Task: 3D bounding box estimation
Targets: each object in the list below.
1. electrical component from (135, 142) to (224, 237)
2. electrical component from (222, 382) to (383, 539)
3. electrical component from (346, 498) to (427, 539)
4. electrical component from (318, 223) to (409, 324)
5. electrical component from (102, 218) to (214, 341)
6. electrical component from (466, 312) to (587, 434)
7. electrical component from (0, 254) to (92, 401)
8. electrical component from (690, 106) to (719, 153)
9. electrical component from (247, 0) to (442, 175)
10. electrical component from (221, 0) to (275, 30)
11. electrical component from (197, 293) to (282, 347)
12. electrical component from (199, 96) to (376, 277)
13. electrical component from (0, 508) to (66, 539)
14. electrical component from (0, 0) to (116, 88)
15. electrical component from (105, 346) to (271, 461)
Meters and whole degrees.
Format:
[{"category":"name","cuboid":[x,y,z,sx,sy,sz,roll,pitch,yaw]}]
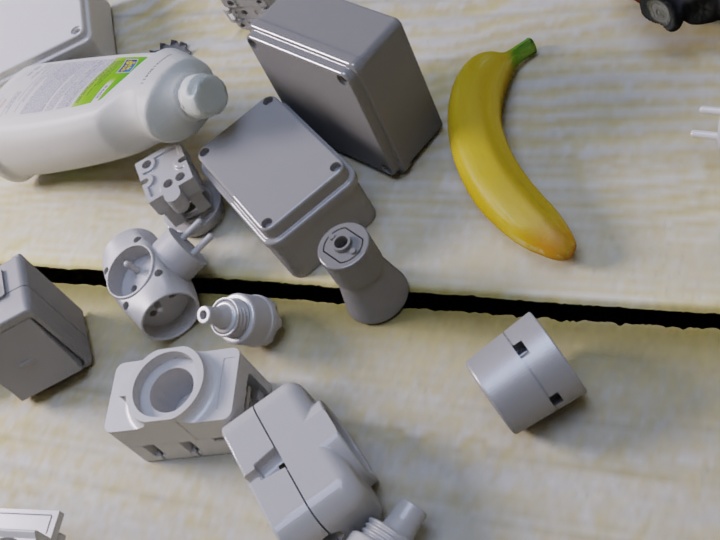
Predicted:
[{"category":"electrical component","cuboid":[-0.131,-0.056,0.790,0.048,0.055,0.066,-30,50,3]},{"category":"electrical component","cuboid":[-0.031,0.116,0.627,0.059,0.053,0.095,-35,50,-1]},{"category":"electrical component","cuboid":[0.013,0.155,0.586,0.043,0.043,0.062,22,68,35]},{"category":"electrical component","cuboid":[0.000,0.000,0.684,0.044,0.065,0.044,-12,54,17]},{"category":"electrical component","cuboid":[-0.136,-0.003,0.759,0.079,0.044,0.077,-44,50,5]},{"category":"electrical component","cuboid":[0.093,0.059,0.608,0.047,0.055,0.055,-35,50,4]},{"category":"electrical component","cuboid":[-0.239,0.040,0.748,0.062,0.096,0.061,-28,51,5]},{"category":"electrical component","cuboid":[0.236,-0.085,0.640,0.074,0.052,0.138,12,64,31]},{"category":"electrical component","cuboid":[-0.010,-0.133,0.752,0.109,0.108,0.056,29,71,37]},{"category":"electrical component","cuboid":[-0.081,-0.236,0.900,0.081,0.042,0.063,6,64,29]},{"category":"electrical component","cuboid":[-0.081,0.032,0.700,0.035,0.061,0.035,-6,80,35]},{"category":"electrical component","cuboid":[-0.053,-0.061,0.756,0.078,0.057,0.113,-40,51,-4]},{"category":"electrical component","cuboid":[-0.238,0.190,0.666,0.121,0.063,0.078,-3,57,23]},{"category":"electrical component","cuboid":[-0.278,-0.202,0.959,0.109,0.056,0.108,-23,51,9]},{"category":"electrical component","cuboid":[-0.111,0.084,0.684,0.089,0.055,0.050,-9,55,19]}]
